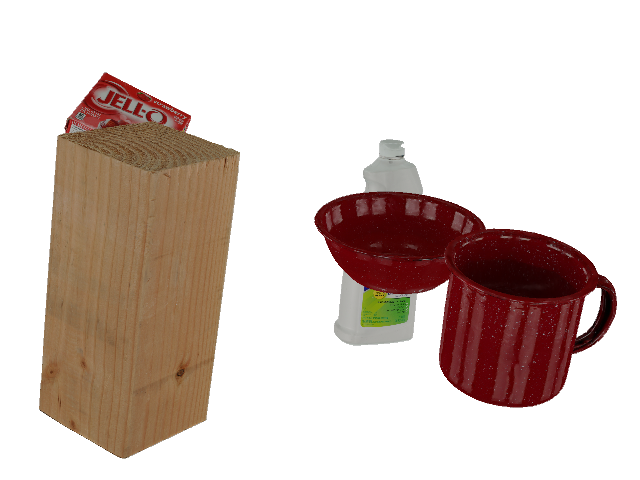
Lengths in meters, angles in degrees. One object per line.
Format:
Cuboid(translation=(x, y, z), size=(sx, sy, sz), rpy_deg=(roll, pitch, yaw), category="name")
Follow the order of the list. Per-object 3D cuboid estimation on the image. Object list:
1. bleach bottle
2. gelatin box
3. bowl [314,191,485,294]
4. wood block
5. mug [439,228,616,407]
Cuboid(translation=(0.074, 0.001, 1.326), size=(0.102, 0.251, 0.068), rpy_deg=(-3, 16, -19), category="bleach bottle")
Cuboid(translation=(-0.169, -0.101, 0.941), size=(0.089, 0.073, 0.030), rpy_deg=(28, -45, -3), category="gelatin box")
Cuboid(translation=(0.074, 0.007, 1.014), size=(0.162, 0.055, 0.162), rpy_deg=(2, 23, -1), category="bowl")
Cuboid(translation=(-0.127, 0.031, 0.742), size=(0.090, 0.206, 0.090), rpy_deg=(22, 23, 31), category="wood block")
Cuboid(translation=(0.130, 0.048, 0.667), size=(0.117, 0.081, 0.093), rpy_deg=(-4, 28, -17), category="mug")
